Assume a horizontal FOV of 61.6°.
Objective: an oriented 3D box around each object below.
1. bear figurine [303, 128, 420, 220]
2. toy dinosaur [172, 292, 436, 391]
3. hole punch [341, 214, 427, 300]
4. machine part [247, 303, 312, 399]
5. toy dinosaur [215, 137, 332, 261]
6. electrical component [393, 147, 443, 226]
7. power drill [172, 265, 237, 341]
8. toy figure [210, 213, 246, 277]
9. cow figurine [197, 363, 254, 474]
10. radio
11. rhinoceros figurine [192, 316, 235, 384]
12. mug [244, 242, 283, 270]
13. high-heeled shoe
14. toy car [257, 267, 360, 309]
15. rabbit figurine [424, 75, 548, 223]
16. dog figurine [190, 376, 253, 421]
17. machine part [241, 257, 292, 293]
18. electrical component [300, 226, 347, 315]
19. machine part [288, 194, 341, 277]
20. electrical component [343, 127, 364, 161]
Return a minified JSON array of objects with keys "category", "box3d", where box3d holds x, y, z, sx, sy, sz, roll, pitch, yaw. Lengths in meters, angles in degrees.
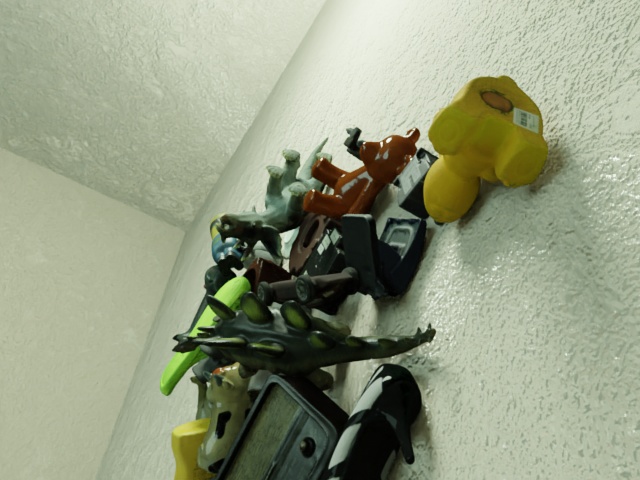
[{"category":"bear figurine","box3d":[0.071,-0.113,0.885,0.196,0.132,0.120,-49,22,52]},{"category":"toy dinosaur","box3d":[-0.044,0.142,0.745,0.472,0.198,0.105,-8,63,30]},{"category":"hole punch","box3d":[0.089,0.019,0.753,0.142,0.092,0.115,-169,75,-68]},{"category":"machine part","box3d":[-0.067,0.191,0.927,0.079,0.079,0.243,-40,29,50]},{"category":"toy dinosaur","box3d":[-0.062,-0.088,1.197,0.405,0.131,0.192,-44,-22,-54]},{"category":"electrical component","box3d":[0.146,-0.068,0.747,0.074,0.048,0.119,-53,20,31]},{"category":"power drill","box3d":[-0.263,0.153,1.258,0.207,0.086,0.232,-61,17,-18]},{"category":"toy figure","box3d":[-0.206,0.005,1.206,0.180,0.082,0.089,-110,17,-61]},{"category":"cow figurine","box3d":[-0.154,0.301,0.927,0.085,0.127,0.195,-8,61,59]},{"category":"radio","box3d":[-0.050,0.296,0.663,0.131,0.073,0.229,28,93,37]},{"category":"rhinoceros figurine","box3d":[-0.156,0.191,1.006,0.190,0.111,0.073,-35,38,-18]},{"category":"mug","box3d":[-0.150,0.040,1.287,0.109,0.107,0.081,136,150,-65]},{"category":"high-heeled shoe","box3d":[0.029,0.251,0.588,0.248,0.086,0.145,-54,17,14]},{"category":"toy car","box3d":[-0.020,0.074,0.786,0.202,0.089,0.053,-13,83,59]},{"category":"rabbit figurine","box3d":[0.169,-0.102,0.635,0.162,0.122,0.173,-79,5,-46]},{"category":"dog figurine","box3d":[-0.193,0.360,1.042,0.172,0.121,0.190,141,136,-57]},{"category":"machine part","box3d":[-0.144,0.157,1.168,0.201,0.087,0.201,-49,23,42]},{"category":"electrical component","box3d":[0.024,0.043,0.909,0.134,0.058,0.115,-58,21,16]},{"category":"machine part","box3d":[-0.002,-0.003,1.045,0.179,0.056,0.179,-54,19,29]},{"category":"electrical component","box3d":[0.084,-0.169,0.981,0.078,0.102,0.045,21,88,47]}]
